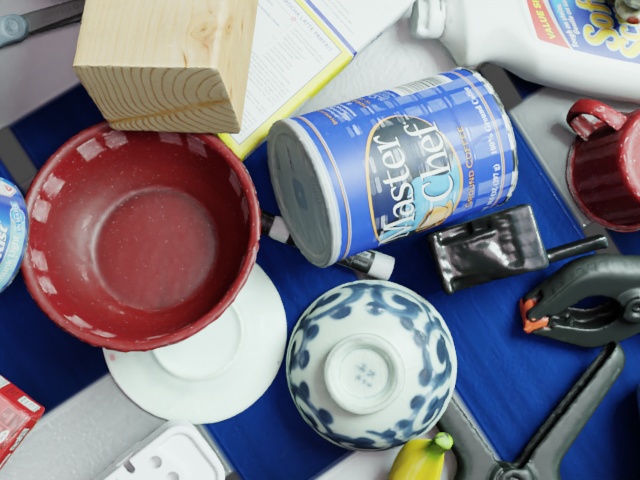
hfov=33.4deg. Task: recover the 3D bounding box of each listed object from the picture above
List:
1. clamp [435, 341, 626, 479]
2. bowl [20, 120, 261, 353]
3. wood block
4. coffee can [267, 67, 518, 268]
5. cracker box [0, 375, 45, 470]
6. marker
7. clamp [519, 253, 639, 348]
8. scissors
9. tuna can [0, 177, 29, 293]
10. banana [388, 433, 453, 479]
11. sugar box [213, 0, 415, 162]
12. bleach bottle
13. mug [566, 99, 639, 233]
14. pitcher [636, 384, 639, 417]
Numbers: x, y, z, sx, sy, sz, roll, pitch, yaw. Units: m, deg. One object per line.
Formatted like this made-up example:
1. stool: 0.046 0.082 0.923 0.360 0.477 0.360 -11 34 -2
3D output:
1. clamp: 0.146 0.166 0.768 0.164 0.036 0.210 -6 88 1
2. bowl: -0.116 -0.001 0.717 0.162 0.055 0.162 -1 75 5
3. wood block: -0.089 -0.182 0.695 0.091 0.090 0.206 3 70 7
4. coffee can: 0.048 -0.051 0.728 0.140 0.103 0.103 -19 90 -18
5. cracker box: -0.313 0.112 0.681 0.213 0.072 0.164 38 81 -5
6. marker: -0.005 0.001 0.767 0.121 0.020 0.020 20 83 -8
7. clamp: 0.230 0.030 0.765 0.171 0.039 0.120 -7 120 3
8. scissors: -0.220 -0.127 0.740 0.201 0.016 0.096 -3 88 -10
9. tuna can: -0.229 -0.003 0.697 0.033 0.086 0.086 16 82 -52
10. banana: 0.057 0.220 0.739 0.037 0.069 0.198 8 95 1
11. sugar box: -0.026 -0.144 0.760 0.176 0.048 0.093 -43 92 -12
12. bleach bottle: 0.192 -0.148 0.787 0.250 0.068 0.102 2 79 -8
13. mug: 0.231 -0.062 0.779 0.117 0.081 0.093 42 81 -5
14. pitcher: 0.307 0.211 0.761 0.145 0.149 0.243 -10 85 5
